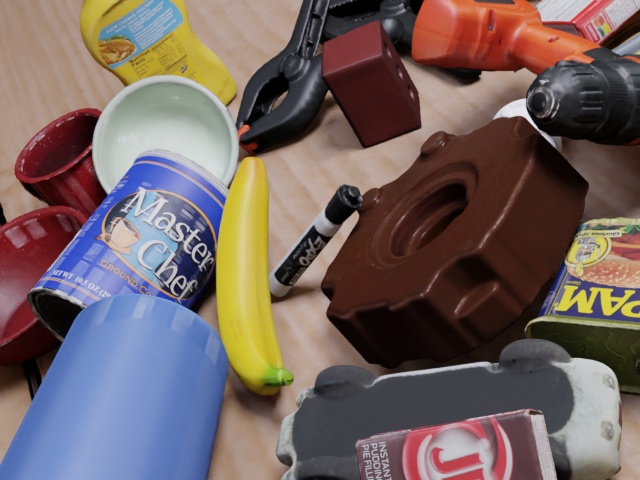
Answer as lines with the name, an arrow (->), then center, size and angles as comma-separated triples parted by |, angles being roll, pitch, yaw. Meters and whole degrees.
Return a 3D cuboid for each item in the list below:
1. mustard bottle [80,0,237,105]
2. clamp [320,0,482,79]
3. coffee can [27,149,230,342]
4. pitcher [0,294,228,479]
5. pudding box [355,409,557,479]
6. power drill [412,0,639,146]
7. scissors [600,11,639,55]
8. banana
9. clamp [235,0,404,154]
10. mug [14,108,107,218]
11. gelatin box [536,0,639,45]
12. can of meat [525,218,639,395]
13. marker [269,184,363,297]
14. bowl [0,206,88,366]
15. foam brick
mustard bottle -> -0.159, -0.184, 0.960 | 0.096, 0.191, 0.058 | -33, 37, -1
clamp -> 0.080, -0.204, 0.937 | 0.210, 0.036, 0.164 | 10, 52, 37
coffee can -> -0.133, 0.017, 0.792 | 0.103, 0.102, 0.140 | 7, 53, 40
pitcher -> -0.135, 0.156, 0.632 | 0.149, 0.145, 0.242 | -5, 41, 16
pudding box -> 0.072, 0.144, 0.514 | 0.090, 0.039, 0.113 | -15, 77, 23
power drill -> 0.147, -0.110, 0.683 | 0.184, 0.057, 0.188 | -4, 28, -40
scissors -> 0.189, -0.102, 0.763 | 0.201, 0.016, 0.096 | -40, 37, -8
banana -> -0.045, 0.033, 0.738 | 0.070, 0.037, 0.198 | -45, 42, 35
clamp -> -0.006, -0.142, 0.904 | 0.120, 0.039, 0.171 | 32, 91, 47
mug -> -0.218, -0.055, 0.951 | 0.117, 0.081, 0.093 | -9, 43, 29
gelatin box -> 0.201, -0.175, 0.809 | 0.073, 0.030, 0.089 | -39, 20, -9
can of meat -> 0.177, 0.035, 0.588 | 0.102, 0.057, 0.083 | 3, 47, 38
marker -> -0.005, 0.001, 0.731 | 0.121, 0.020, 0.020 | -50, 18, 46
bowl -> -0.242, 0.048, 0.876 | 0.162, 0.055, 0.162 | -20, 39, 17
foam brick -> 0.041, -0.123, 0.844 | 0.051, 0.078, 0.053 | -20, 39, 19
